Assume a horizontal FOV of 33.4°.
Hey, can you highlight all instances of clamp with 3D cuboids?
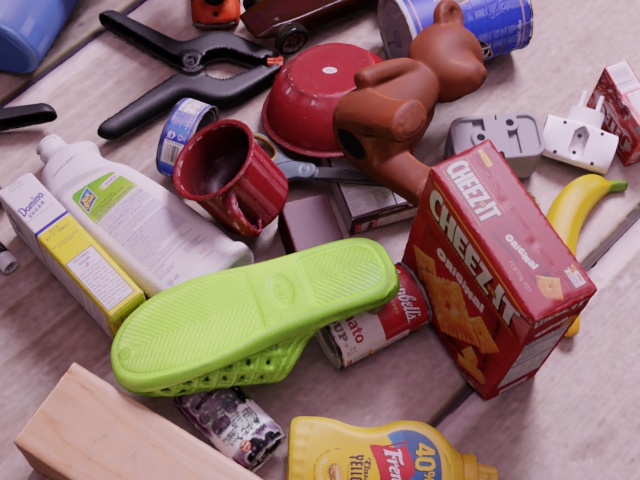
[{"bbox_3d":[-0.366,-0.120,1.127,0.171,0.039,0.120,29,66,12],"label":"clamp"},{"bbox_3d":[-0.147,-0.194,1.171,0.210,0.036,0.164,-9,65,-8],"label":"clamp"}]

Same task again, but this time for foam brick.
[{"bbox_3d":[-0.007,0.001,1.074,0.053,0.051,0.078,-14,66,-11],"label":"foam brick"}]

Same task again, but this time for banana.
[{"bbox_3d":[0.258,0.003,1.090,0.070,0.037,0.197,21,66,11],"label":"banana"}]

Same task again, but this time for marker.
[{"bbox_3d":[-0.350,-0.013,1.088,0.020,0.020,0.121,-40,71,-18],"label":"marker"}]

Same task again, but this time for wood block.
[{"bbox_3d":[-0.154,0.209,0.949,0.206,0.091,0.090,29,66,12],"label":"wood block"}]

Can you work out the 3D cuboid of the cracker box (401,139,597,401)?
[{"bbox_3d":[0.150,0.036,0.973,0.072,0.214,0.164,-26,68,-15],"label":"cracker box"}]

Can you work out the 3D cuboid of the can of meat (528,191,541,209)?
[{"bbox_3d":[0.164,-0.028,1.076,0.102,0.084,0.057,40,70,16],"label":"can of meat"}]

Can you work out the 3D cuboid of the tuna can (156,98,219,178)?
[{"bbox_3d":[-0.136,-0.102,1.101,0.034,0.086,0.086,20,65,9],"label":"tuna can"}]

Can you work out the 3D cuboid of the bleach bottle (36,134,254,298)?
[{"bbox_3d":[-0.189,-0.027,1.076,0.251,0.068,0.102,41,73,18],"label":"bleach bottle"}]

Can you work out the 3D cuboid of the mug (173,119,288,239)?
[{"bbox_3d":[-0.081,-0.049,1.040,0.093,0.081,0.117,-31,48,12],"label":"mug"}]

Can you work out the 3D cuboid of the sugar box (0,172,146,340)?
[{"bbox_3d":[-0.236,0.020,1.035,0.048,0.093,0.176,-37,72,-18],"label":"sugar box"}]

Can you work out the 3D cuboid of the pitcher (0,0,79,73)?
[{"bbox_3d":[-0.301,-0.308,1.167,0.145,0.149,0.242,25,68,-10],"label":"pitcher"}]

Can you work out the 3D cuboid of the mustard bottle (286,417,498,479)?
[{"bbox_3d":[0.066,0.212,0.970,0.191,0.058,0.096,3,81,-2],"label":"mustard bottle"}]

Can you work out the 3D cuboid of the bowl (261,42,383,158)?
[{"bbox_3d":[0.014,-0.159,1.122,0.162,0.055,0.162,-4,46,4],"label":"bowl"}]

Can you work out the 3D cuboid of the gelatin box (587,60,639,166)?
[{"bbox_3d":[0.325,-0.134,1.138,0.030,0.073,0.089,-19,67,-10],"label":"gelatin box"}]

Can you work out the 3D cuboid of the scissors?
[{"bbox_3d":[-0.028,-0.056,1.095,0.202,0.016,0.096,24,74,26],"label":"scissors"}]

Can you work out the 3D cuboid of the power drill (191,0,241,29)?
[{"bbox_3d":[-0.120,-0.335,1.156,0.057,0.188,0.184,-2,66,-2],"label":"power drill"}]

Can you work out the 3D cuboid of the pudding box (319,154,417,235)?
[{"bbox_3d":[0.055,-0.071,1.118,0.090,0.039,0.113,-17,64,-8],"label":"pudding box"}]

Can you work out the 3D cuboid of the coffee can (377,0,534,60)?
[{"bbox_3d":[0.147,-0.239,1.166,0.140,0.103,0.103,-19,67,-11],"label":"coffee can"}]

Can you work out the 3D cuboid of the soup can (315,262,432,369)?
[{"bbox_3d":[0.048,0.073,1.033,0.102,0.068,0.068,-26,68,-13],"label":"soup can"}]
